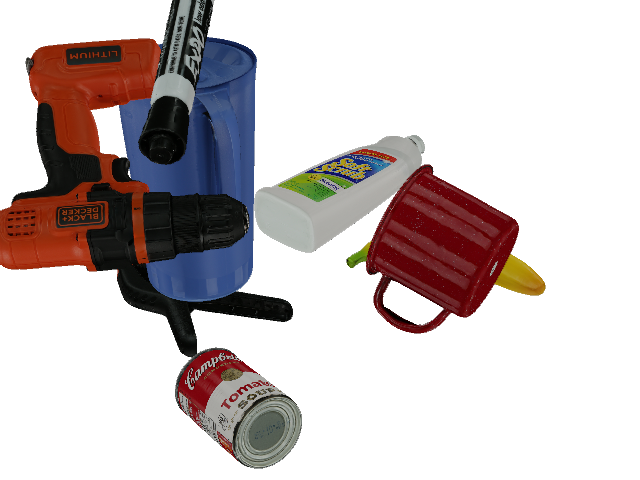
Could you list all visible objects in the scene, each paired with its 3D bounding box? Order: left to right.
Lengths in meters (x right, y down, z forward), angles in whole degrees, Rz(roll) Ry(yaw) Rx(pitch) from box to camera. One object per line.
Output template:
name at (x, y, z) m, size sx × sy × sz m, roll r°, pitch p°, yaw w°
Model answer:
power drill at (-0.151, -0.065, 0.804) m, size 0.184 × 0.187 × 0.057 m, roll -4°, pitch -32°, yaw -6°
clamp at (-0.158, 0.067, 1.180) m, size 0.210 × 0.036 × 0.164 m, roll 20°, pitch 22°, yaw 27°
marker at (-0.060, -0.075, 0.453) m, size 0.020 × 0.121 × 0.020 m, roll 1°, pitch -45°, yaw 1°
pitcher at (-0.119, -0.061, 1.027) m, size 0.145 × 0.243 × 0.149 m, roll 8°, pitch 32°, yaw 15°
soup can at (-0.071, 0.142, 0.907) m, size 0.068 × 0.068 × 0.102 m, roll 0°, pitch 18°, yaw -36°
bleach bottle at (0.038, -0.075, 1.345) m, size 0.103 × 0.068 × 0.250 m, roll 25°, pitch 43°, yaw 34°
mug at (0.085, 0.014, 0.780) m, size 0.081 × 0.117 × 0.093 m, roll 30°, pitch -5°, yaw 17°
banana at (0.129, 0.022, 1.082) m, size 0.198 × 0.037 × 0.069 m, roll 6°, pitch 43°, yaw 11°
